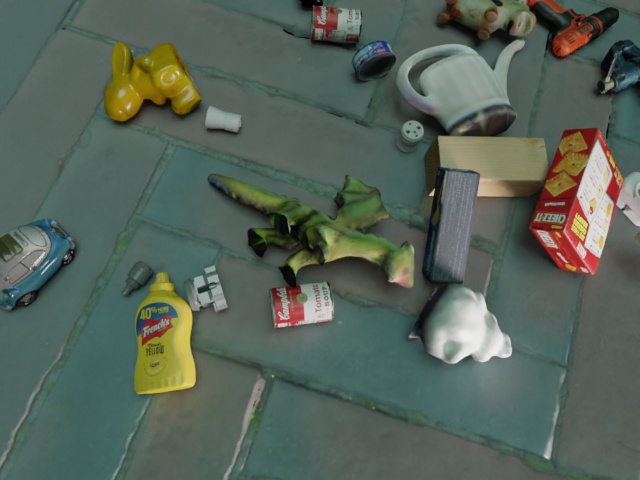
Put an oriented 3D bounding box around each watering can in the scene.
[{"bbox_3d":[0.323,-0.311,1.043,0.349,0.102,0.227,-17,71,-19],"label":"watering can"}]

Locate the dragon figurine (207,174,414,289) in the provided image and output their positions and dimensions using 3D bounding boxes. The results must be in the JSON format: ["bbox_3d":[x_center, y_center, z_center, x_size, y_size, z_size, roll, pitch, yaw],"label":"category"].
[{"bbox_3d":[0.003,-0.047,0.927,0.245,0.119,0.416,-25,56,-34],"label":"dragon figurine"}]

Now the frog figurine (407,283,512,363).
[{"bbox_3d":[0.247,0.152,0.866,0.160,0.120,0.140,29,52,17],"label":"frog figurine"}]
